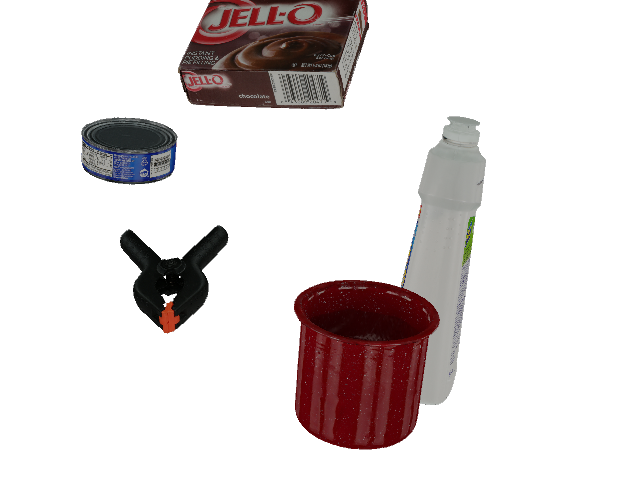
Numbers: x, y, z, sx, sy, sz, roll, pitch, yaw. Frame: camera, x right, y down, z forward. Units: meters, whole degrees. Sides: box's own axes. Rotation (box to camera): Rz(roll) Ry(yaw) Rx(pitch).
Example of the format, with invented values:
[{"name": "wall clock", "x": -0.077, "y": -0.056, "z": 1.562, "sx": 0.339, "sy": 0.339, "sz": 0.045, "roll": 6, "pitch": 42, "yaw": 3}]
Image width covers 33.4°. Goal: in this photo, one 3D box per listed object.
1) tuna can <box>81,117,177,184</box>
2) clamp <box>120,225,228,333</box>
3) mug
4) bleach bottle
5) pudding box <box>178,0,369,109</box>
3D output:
[{"name": "tuna can", "x": -0.174, "y": -0.082, "z": 0.972, "sx": 0.086, "sy": 0.034, "sz": 0.086, "roll": 6, "pitch": 25, "yaw": -3}, {"name": "clamp", "x": -0.151, "y": 0.034, "z": 1.153, "sx": 0.120, "sy": 0.039, "sz": 0.171, "roll": -13, "pitch": 38, "yaw": -7}, {"name": "mug", "x": 0.029, "y": 0.077, "z": 0.703, "sx": 0.093, "sy": 0.081, "sz": 0.117, "roll": 9, "pitch": 22, "yaw": 10}, {"name": "bleach bottle", "x": 0.106, "y": 0.014, "z": 0.948, "sx": 0.068, "sy": 0.251, "sz": 0.102, "roll": 11, "pitch": 19, "yaw": 9}, {"name": "pudding box", "x": -0.030, "y": -0.133, "z": 0.731, "sx": 0.113, "sy": 0.090, "sz": 0.039, "roll": 5, "pitch": -40, "yaw": 14}]
